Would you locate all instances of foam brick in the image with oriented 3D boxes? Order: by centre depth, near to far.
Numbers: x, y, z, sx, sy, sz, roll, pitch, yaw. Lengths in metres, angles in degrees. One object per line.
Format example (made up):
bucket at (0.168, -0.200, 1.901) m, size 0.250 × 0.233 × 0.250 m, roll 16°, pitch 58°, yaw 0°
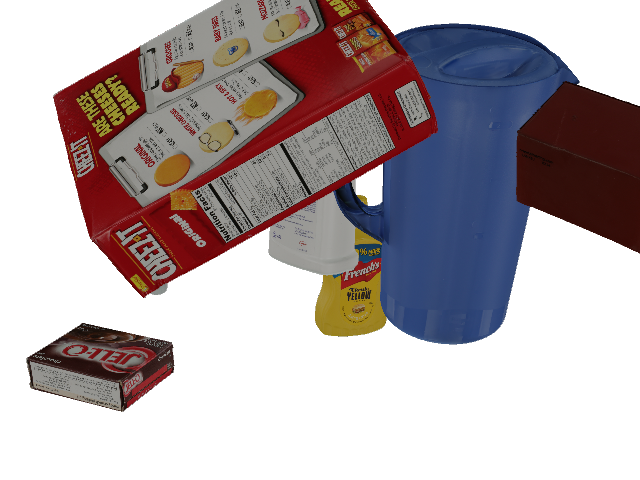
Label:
foam brick at (0.149, -0.040, 0.563) m, size 0.078 × 0.053 × 0.051 m, roll 27°, pitch 56°, yaw 31°

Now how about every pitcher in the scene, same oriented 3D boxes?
pitcher at (0.098, -0.042, 0.853) m, size 0.149 × 0.243 × 0.144 m, roll 24°, pitch 36°, yaw 32°

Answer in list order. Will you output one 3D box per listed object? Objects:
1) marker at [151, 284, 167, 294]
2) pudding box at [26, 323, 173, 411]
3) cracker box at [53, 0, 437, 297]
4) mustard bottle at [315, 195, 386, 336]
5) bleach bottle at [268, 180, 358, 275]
marker at (-0.137, -0.004, 0.893) m, size 0.020 × 0.121 × 0.020 m, roll 4°, pitch 40°, yaw -4°
pudding box at (-0.213, 0.122, 1.040) m, size 0.114 × 0.039 × 0.089 m, roll 7°, pitch 21°, yaw 24°
cracker box at (-0.053, -0.081, 0.685) m, size 0.214 × 0.072 × 0.164 m, roll -30°, pitch 43°, yaw 2°
mustard bottle at (0.045, 0.031, 1.409) m, size 0.096 × 0.192 × 0.058 m, roll -4°, pitch 26°, yaw -16°
bleach bottle at (-0.002, -0.096, 1.140) m, size 0.103 × 0.251 × 0.067 m, roll 17°, pitch 21°, yaw 37°
